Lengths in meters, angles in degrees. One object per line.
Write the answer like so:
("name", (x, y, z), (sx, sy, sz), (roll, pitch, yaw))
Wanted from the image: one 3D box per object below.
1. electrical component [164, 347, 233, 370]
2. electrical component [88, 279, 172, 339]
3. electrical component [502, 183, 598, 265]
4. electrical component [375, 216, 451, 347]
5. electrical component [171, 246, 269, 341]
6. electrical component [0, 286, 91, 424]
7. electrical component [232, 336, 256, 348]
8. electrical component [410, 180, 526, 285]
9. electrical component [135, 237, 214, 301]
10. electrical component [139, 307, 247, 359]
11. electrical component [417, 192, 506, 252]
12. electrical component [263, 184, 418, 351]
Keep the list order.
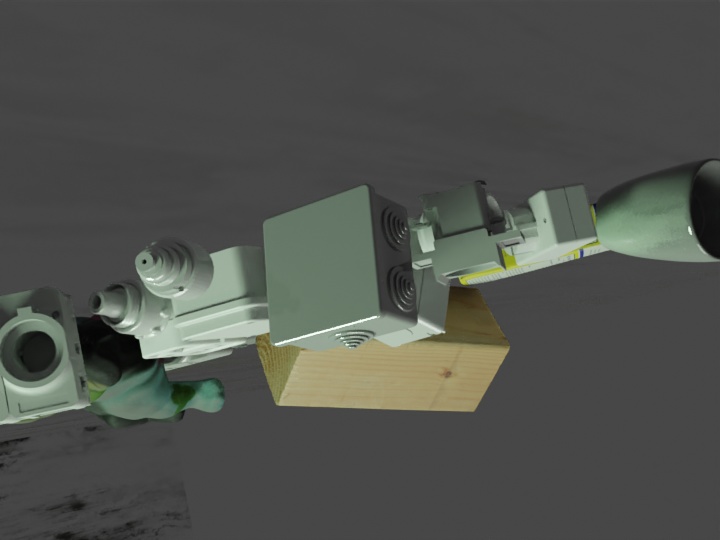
("electrical component", (-0.189, 0.074, 1.125), (0.089, 0.050, 0.056), (-16, 172, 23))
("electrical component", (-0.179, 0.028, 0.822), (0.048, 0.048, 0.062), (-17, 164, 30))
("electrical component", (0.137, -0.033, 0.871), (0.076, 0.047, 0.083), (-10, 172, -15))
("electrical component", (0.030, 0.002, 0.842), (0.061, 0.096, 0.062), (28, 149, -32))
("electrical component", (-0.090, 0.019, 0.851), (0.078, 0.057, 0.113), (-16, 172, 26))
("electrical component", (-0.287, 0.072, 0.797), (0.150, 0.089, 0.061), (-12, 173, -6))
("electrical component", (-0.091, 0.043, 1.061), (0.100, 0.048, 0.099), (-11, 172, -8))
("electrical component", (0.071, -0.026, 0.751), (0.081, 0.063, 0.042), (-13, 173, 11))
("electrical component", (-0.125, -0.002, 0.701), (0.040, 0.040, 0.078), (-14, 172, 11))
("electrical component", (-0.142, 0.038, 0.896), (0.054, 0.059, 0.095), (-16, 172, 25))
("electrical component", (0.076, -0.030, 0.802), (0.055, 0.045, 0.045), (-15, 172, 25))
("electrical component", (-0.012, 0.002, 0.698), (0.100, 0.099, 0.048), (-17, 158, 32))
